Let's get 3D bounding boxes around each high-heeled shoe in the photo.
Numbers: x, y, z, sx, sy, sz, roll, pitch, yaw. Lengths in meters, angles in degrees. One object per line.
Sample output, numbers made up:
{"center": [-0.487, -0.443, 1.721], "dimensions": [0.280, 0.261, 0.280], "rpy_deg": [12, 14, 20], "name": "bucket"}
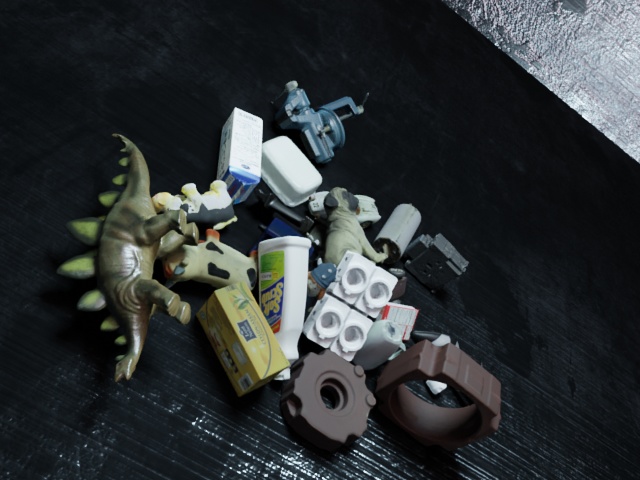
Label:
{"center": [0.286, 0.297, 1.166], "dimensions": [0.248, 0.086, 0.145], "rpy_deg": [26, 51, -19], "name": "high-heeled shoe"}

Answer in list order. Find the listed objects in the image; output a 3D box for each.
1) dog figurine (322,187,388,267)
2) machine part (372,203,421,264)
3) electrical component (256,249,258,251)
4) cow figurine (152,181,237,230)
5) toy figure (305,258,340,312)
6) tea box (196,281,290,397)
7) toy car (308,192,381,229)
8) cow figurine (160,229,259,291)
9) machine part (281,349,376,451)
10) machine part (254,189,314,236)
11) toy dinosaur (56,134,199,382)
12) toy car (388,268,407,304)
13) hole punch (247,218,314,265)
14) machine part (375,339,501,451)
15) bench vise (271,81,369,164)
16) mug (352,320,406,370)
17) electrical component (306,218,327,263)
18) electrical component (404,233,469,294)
{"center": [0.036, -0.010, 1.156], "dimensions": [0.190, 0.121, 0.172], "rpy_deg": [62, 31, 0], "name": "dog figurine"}
{"center": [0.193, -0.017, 1.341], "dimensions": [0.079, 0.079, 0.243], "rpy_deg": [41, 42, -4], "name": "machine part"}
{"center": [-0.096, 0.059, 1.066], "dimensions": [0.094, 0.063, 0.021], "rpy_deg": [37, 32, 1], "name": "electrical component"}
{"center": [-0.245, -0.055, 1.044], "dimensions": [0.167, 0.068, 0.098], "rpy_deg": [-15, 74, -43], "name": "cow figurine"}
{"center": [-0.021, 0.096, 1.029], "dimensions": [0.064, 0.154, 0.058], "rpy_deg": [27, 43, -20], "name": "toy figure"}
{"center": [-0.136, 0.170, 0.927], "dimensions": [0.068, 0.098, 0.169], "rpy_deg": [-16, 70, -43], "name": "tea box"}
{"center": [0.059, -0.073, 1.296], "dimensions": [0.201, 0.056, 0.073], "rpy_deg": [3, 57, -36], "name": "toy car"}
{"center": [-0.207, 0.048, 0.981], "dimensions": [0.195, 0.085, 0.127], "rpy_deg": [27, 42, -23], "name": "cow figurine"}
{"center": [0.016, 0.288, 0.981], "dimensions": [0.179, 0.056, 0.179], "rpy_deg": [19, 49, -23], "name": "machine part"}
{"center": [-0.080, -0.062, 1.154], "dimensions": [0.139, 0.084, 0.039], "rpy_deg": [33, 80, 11], "name": "machine part"}
{"center": [-0.304, 0.001, 0.866], "dimensions": [0.199, 0.105, 0.471], "rpy_deg": [-4, 56, 0], "name": "toy dinosaur"}
{"center": [0.118, 0.116, 1.174], "dimensions": [0.053, 0.089, 0.202], "rpy_deg": [17, 22, 42], "name": "toy car"}
{"center": [-0.071, 0.010, 1.110], "dimensions": [0.142, 0.092, 0.116], "rpy_deg": [36, 39, -4], "name": "hole punch"}
{"center": [0.226, 0.296, 1.027], "dimensions": [0.201, 0.201, 0.087], "rpy_deg": [38, 39, -6], "name": "machine part"}
{"center": [0.009, -0.321, 1.391], "dimensions": [0.240, 0.129, 0.223], "rpy_deg": [-30, 86, -29], "name": "bench vise"}
{"center": [0.126, 0.212, 1.087], "dimensions": [0.109, 0.107, 0.081], "rpy_deg": [27, 47, -15], "name": "mug"}
{"center": [-0.001, -0.004, 1.203], "dimensions": [0.078, 0.045, 0.102], "rpy_deg": [43, 42, 0], "name": "electrical component"}
{"center": [0.278, 0.051, 1.324], "dimensions": [0.134, 0.115, 0.058], "rpy_deg": [43, 38, -1], "name": "electrical component"}
